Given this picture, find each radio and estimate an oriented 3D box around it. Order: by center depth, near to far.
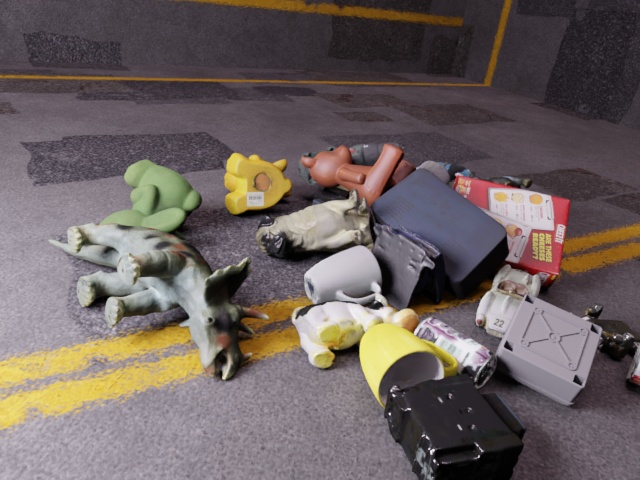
[{"bbox_3d":[0.209,-0.019,0.943,0.131,0.073,0.230,-40,55,-6],"label":"radio"}]

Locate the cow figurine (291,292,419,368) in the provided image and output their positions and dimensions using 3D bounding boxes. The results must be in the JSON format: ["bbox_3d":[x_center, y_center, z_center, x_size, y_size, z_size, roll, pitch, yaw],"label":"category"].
[{"bbox_3d":[0.049,0.116,0.746,0.167,0.068,0.098,-4,22,-25],"label":"cow figurine"}]

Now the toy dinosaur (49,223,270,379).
[{"bbox_3d":[-0.234,0.041,0.772,0.192,0.131,0.405,0,20,-44],"label":"toy dinosaur"}]

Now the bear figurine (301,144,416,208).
[{"bbox_3d":[0.071,-0.143,1.068,0.196,0.132,0.120,35,2,34],"label":"bear figurine"}]

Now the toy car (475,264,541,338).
[{"bbox_3d":[0.304,0.097,0.860,0.074,0.056,0.202,20,28,23],"label":"toy car"}]

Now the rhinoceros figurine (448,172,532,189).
[{"bbox_3d":[0.357,-0.108,1.137,0.190,0.073,0.112,-6,30,-29],"label":"rhinoceros figurine"}]

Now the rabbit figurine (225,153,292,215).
[{"bbox_3d":[-0.141,-0.130,1.143,0.162,0.121,0.173,-14,14,-27],"label":"rabbit figurine"}]

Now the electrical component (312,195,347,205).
[{"bbox_3d":[0.007,-0.042,1.042,0.119,0.074,0.048,-10,31,-41],"label":"electrical component"}]

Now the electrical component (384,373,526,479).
[{"bbox_3d":[0.153,0.208,0.593,0.134,0.058,0.115,-3,31,-20],"label":"electrical component"}]

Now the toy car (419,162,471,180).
[{"bbox_3d":[0.300,-0.124,1.280,0.103,0.109,0.162,16,2,-44],"label":"toy car"}]

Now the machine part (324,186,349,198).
[{"bbox_3d":[0.078,-0.129,1.283,0.084,0.039,0.139,16,28,35],"label":"machine part"}]

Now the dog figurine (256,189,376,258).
[{"bbox_3d":[-0.003,-0.007,0.968,0.191,0.172,0.121,-11,59,18],"label":"dog figurine"}]

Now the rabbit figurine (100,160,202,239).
[{"bbox_3d":[-0.297,-0.034,0.938,0.159,0.121,0.170,24,48,17],"label":"rabbit figurine"}]

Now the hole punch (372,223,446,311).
[{"bbox_3d":[0.146,0.043,0.873,0.092,0.115,0.142,-1,27,-35],"label":"hole punch"}]

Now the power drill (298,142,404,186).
[{"bbox_3d":[0.059,-0.185,1.243,0.232,0.085,0.207,-9,14,29],"label":"power drill"}]

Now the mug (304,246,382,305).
[{"bbox_3d":[0.037,0.069,0.831,0.107,0.080,0.110,-17,42,-22],"label":"mug"}]

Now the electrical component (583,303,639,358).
[{"bbox_3d":[0.448,0.141,0.824,0.078,0.045,0.102,5,26,-3],"label":"electrical component"}]

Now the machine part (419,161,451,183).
[{"bbox_3d":[0.194,-0.088,1.113,0.079,0.079,0.243,28,59,35],"label":"machine part"}]
